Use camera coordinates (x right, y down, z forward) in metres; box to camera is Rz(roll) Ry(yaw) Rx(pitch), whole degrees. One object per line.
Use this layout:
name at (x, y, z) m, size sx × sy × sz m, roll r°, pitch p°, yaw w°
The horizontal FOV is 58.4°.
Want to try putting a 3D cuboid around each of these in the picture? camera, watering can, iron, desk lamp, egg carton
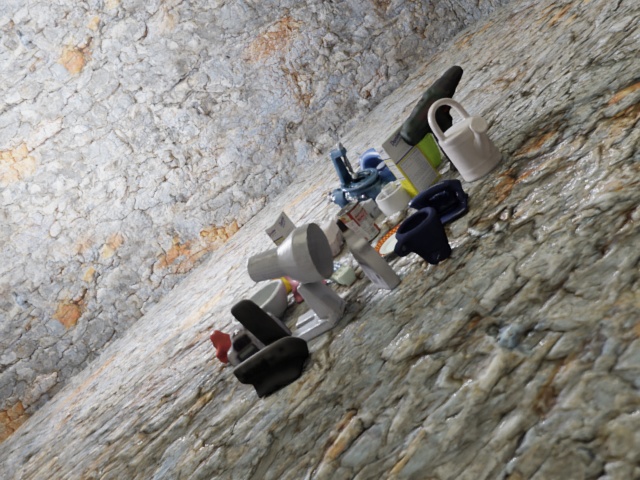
camera at (-0.145, 0.219, 1.307) m, size 0.143 × 0.101 × 0.136 m, roll -40°, pitch 14°, yaw 3°
watering can at (0.324, -0.239, 1.298) m, size 0.172 × 0.194 × 0.101 m, roll -21°, pitch 24°, yaw 54°
iron at (0.196, -0.225, 1.711) m, size 0.119 × 0.141 × 0.257 m, roll -45°, pitch 14°, yaw -18°
desk lamp at (-0.039, 0.089, 1.192) m, size 0.203 × 0.214 × 0.118 m, roll -33°, pitch 16°, yaw 27°
egg carton at (0.015, 0.006, 1.619) m, size 0.107 × 0.069 × 0.150 m, roll -34°, pitch 15°, yaw 23°

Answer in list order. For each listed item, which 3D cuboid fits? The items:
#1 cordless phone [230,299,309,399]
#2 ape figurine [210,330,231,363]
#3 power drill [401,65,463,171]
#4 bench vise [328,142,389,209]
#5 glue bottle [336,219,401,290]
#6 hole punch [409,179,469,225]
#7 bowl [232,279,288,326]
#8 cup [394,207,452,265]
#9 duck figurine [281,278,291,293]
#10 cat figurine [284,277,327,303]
cordless phone at (-0.127, 0.204, 1.125) m, size 0.147 × 0.185 × 0.094 m, roll -36°, pitch 15°, yaw 18°
ape figurine at (-0.240, 0.262, 1.440) m, size 0.078 × 0.092 × 0.076 m, roll -49°, pitch 16°, yaw -32°
power drill at (0.323, -0.293, 1.444) m, size 0.230 × 0.208 × 0.075 m, roll -42°, pitch 14°, yaw -8°
bench vise at (0.078, -0.172, 1.693) m, size 0.207 × 0.220 × 0.121 m, roll -32°, pitch 16°, yaw 29°
glue bottle at (0.088, 0.025, 1.140) m, size 0.037 × 0.173 × 0.078 m, roll -44°, pitch 14°, yaw -14°
hole punch at (0.253, -0.088, 1.231) m, size 0.108 × 0.091 × 0.101 m, roll -32°, pitch 16°, yaw 29°
bowl at (-0.139, 0.181, 1.465) m, size 0.167 × 0.075 × 0.167 m, roll -37°, pitch 14°, yaw 11°
cup at (0.195, 0.008, 1.073) m, size 0.118 × 0.095 × 0.091 m, roll -47°, pitch 15°, yaw -27°
duck figurine at (-0.117, 0.107, 1.619) m, size 0.077 × 0.086 × 0.104 m, roll -39°, pitch 14°, yaw 6°
cat figurine at (-0.046, 0.088, 1.420) m, size 0.127 × 0.118 × 0.067 m, roll -23°, pitch 22°, yaw 51°
